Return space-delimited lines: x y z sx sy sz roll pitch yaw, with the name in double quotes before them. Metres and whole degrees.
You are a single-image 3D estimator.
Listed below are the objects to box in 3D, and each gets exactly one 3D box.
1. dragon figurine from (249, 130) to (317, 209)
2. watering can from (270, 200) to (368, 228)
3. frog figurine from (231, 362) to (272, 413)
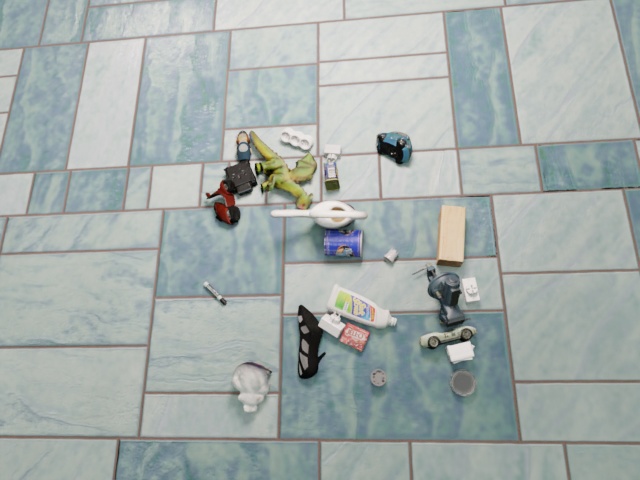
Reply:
"dragon figurine" -0.134 -0.295 2.086 0.243 0.120 0.417 -10 68 -14
"watering can" 0.006 -0.097 1.920 0.347 0.224 0.104 2 91 8
"frog figurine" -0.244 0.512 1.792 0.137 0.120 0.163 18 62 -7
